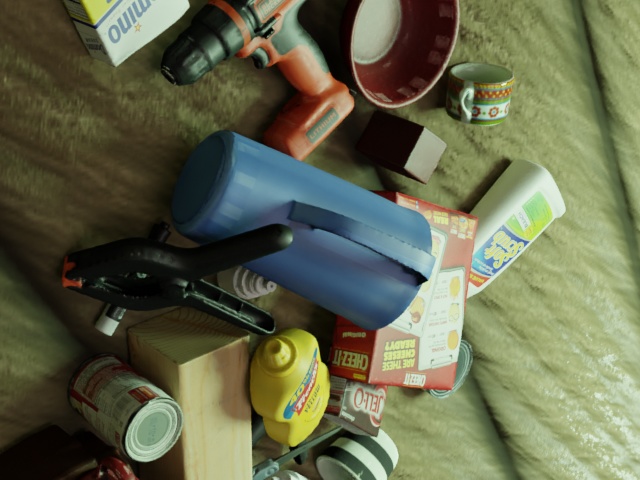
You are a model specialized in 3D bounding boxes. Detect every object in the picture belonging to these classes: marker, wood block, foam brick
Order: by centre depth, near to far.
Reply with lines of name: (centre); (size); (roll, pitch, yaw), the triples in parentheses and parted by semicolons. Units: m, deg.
marker: (-0.179, 0.036, 1.028); (0.020, 0.020, 0.121); (33, 86, -48)
wood block: (-0.131, 0.182, 1.098); (0.090, 0.091, 0.206); (-21, 124, -37)
foam brick: (0.090, -0.103, 1.178); (0.051, 0.078, 0.053); (29, 89, -47)

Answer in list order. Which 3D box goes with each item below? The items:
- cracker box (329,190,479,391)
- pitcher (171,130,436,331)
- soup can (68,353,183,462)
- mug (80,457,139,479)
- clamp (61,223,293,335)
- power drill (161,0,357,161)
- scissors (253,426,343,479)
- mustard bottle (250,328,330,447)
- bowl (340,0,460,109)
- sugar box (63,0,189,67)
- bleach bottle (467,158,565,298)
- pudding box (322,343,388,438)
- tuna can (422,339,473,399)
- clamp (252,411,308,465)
cracker box: (0.098, 0.061, 1.239); (0.163, 0.072, 0.214); (13, 85, -47)
pitcher: (-0.013, -0.012, 1.035); (0.242, 0.145, 0.149); (25, 126, -29)
soup can: (-0.187, 0.160, 1.023); (0.068, 0.102, 0.068); (-21, 123, -36)
mug: (-0.182, 0.247, 0.961); (0.093, 0.082, 0.117); (-23, 125, -35)
clamp: (-0.127, 0.028, 0.975); (0.209, 0.036, 0.165); (8, 142, -12)
power drill: (-0.051, -0.162, 1.022); (0.184, 0.057, 0.187); (-45, 136, -17)
scissors: (-0.066, 0.276, 1.228); (0.201, 0.016, 0.096); (-17, 137, -20)
mustard bottle: (-0.033, 0.143, 1.099); (0.096, 0.058, 0.191); (-60, 161, -20)
bowl: (0.073, -0.222, 1.115); (0.161, 0.055, 0.162); (-22, 125, -36)
sugar box: (-0.178, -0.239, 0.866); (0.093, 0.048, 0.176); (-43, 134, -21)
bleach bottle: (0.207, 0.015, 1.369); (0.250, 0.068, 0.102); (-48, 135, -12)
pudding box: (0.042, 0.180, 1.279); (0.113, 0.039, 0.090); (37, 60, -53)
tuna can: (0.163, 0.166, 1.423); (0.085, 0.034, 0.086); (-22, 125, -36)
clamp: (-0.038, 0.193, 1.234); (0.120, 0.039, 0.171); (16, 103, -48)
